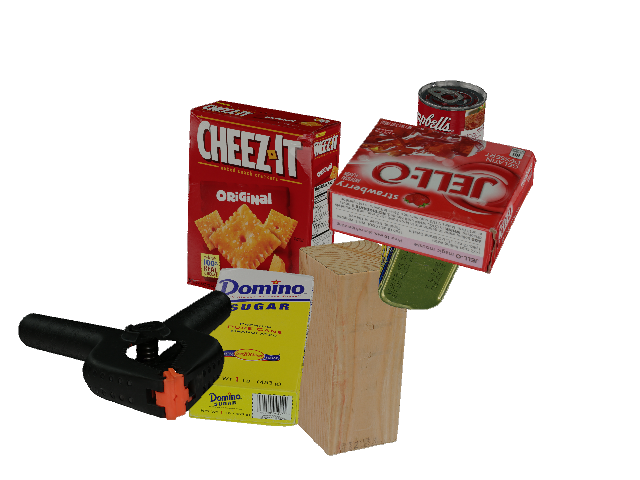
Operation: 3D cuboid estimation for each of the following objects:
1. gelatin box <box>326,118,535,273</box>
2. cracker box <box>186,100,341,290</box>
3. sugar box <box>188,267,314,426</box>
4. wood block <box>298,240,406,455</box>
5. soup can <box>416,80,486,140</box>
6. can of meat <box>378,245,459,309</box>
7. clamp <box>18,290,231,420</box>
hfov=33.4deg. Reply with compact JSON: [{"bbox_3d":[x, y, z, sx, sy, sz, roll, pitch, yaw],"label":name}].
[{"bbox_3d":[0.058,-0.026,0.550,0.089,0.030,0.073,15,42,19],"label":"gelatin box"},{"bbox_3d":[-0.069,-0.039,1.216,0.164,0.214,0.072,13,22,26],"label":"cracker box"},{"bbox_3d":[-0.058,0.090,0.956,0.093,0.048,0.176,5,35,1],"label":"sugar box"},{"bbox_3d":[0.031,0.113,1.152,0.090,0.206,0.091,-7,21,-26],"label":"wood block"},{"bbox_3d":[0.130,-0.102,1.079,0.068,0.102,0.068,0,31,0],"label":"soup can"},{"bbox_3d":[0.080,-0.006,0.836,0.057,0.084,0.102,11,-39,-4],"label":"can of meat"},{"bbox_3d":[-0.114,0.075,0.756,0.164,0.036,0.210,-9,14,-24],"label":"clamp"}]
